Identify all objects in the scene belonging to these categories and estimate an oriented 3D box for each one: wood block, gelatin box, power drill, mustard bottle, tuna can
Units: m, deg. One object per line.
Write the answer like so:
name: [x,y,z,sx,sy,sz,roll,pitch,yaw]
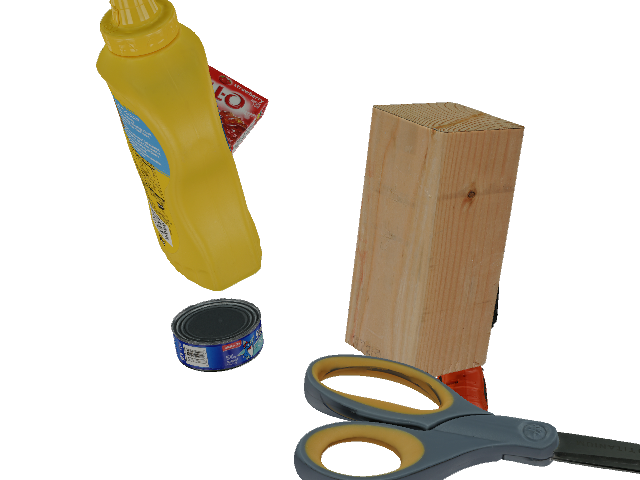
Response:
wood block: [0.091,-0.001,0.873,0.090,0.206,0.090,-7,23,-35]
gelatin box: [-0.106,-0.126,1.012,0.089,0.073,0.030,31,-37,3]
power drill: [0.162,0.106,1.161,0.057,0.188,0.184,4,25,4]
mustard bottle: [-0.086,-0.065,0.615,0.058,0.191,0.096,-26,45,-14]
tuna can: [-0.097,0.090,1.018,0.086,0.034,0.086,-5,25,2]

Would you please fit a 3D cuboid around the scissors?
scissors: [0.077,0.094,0.450,0.202,0.016,0.096,16,34,23]
